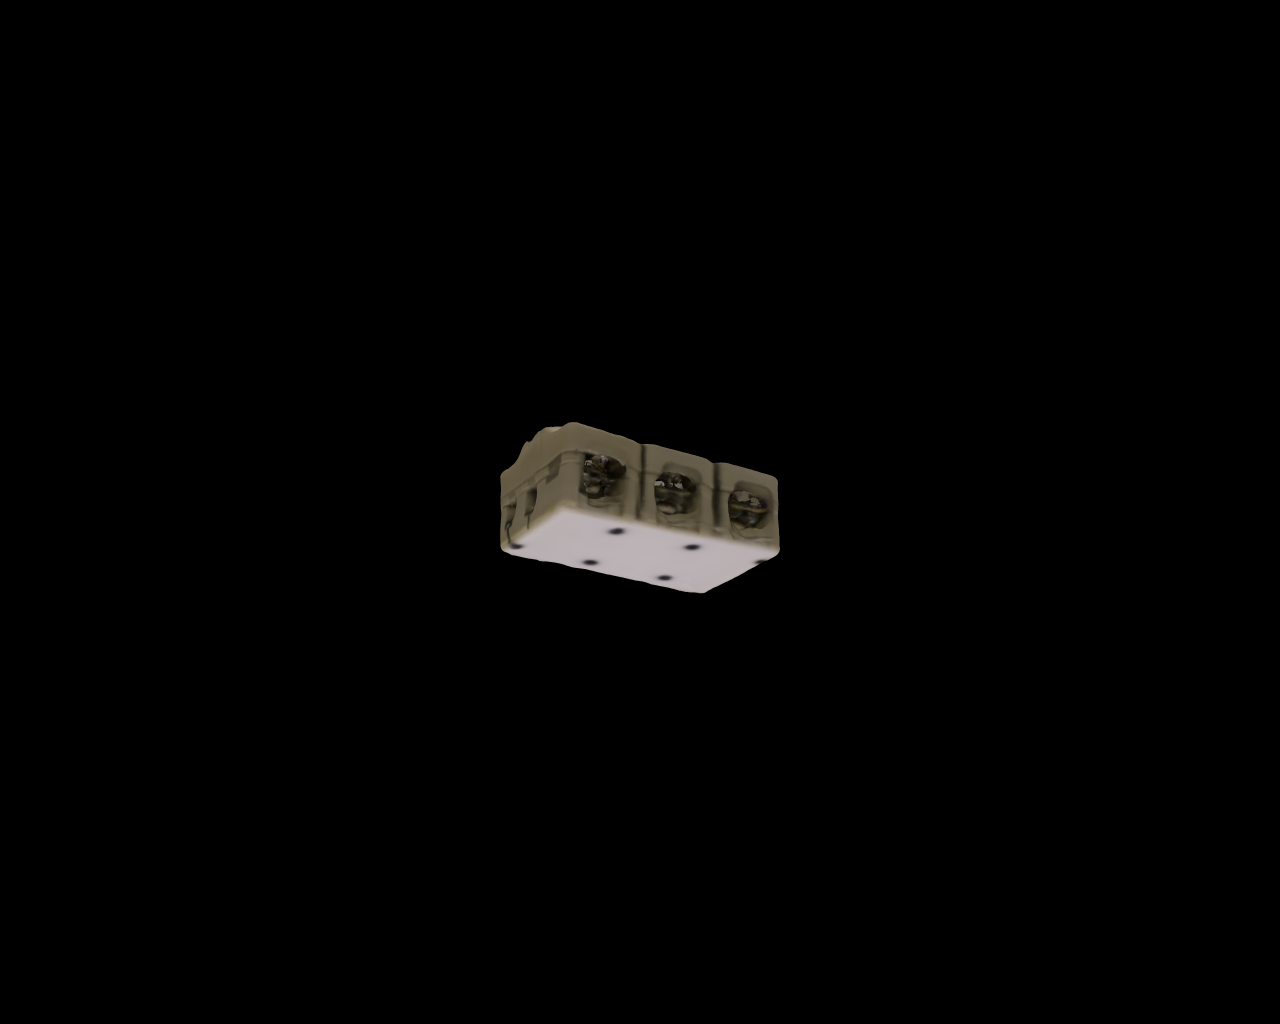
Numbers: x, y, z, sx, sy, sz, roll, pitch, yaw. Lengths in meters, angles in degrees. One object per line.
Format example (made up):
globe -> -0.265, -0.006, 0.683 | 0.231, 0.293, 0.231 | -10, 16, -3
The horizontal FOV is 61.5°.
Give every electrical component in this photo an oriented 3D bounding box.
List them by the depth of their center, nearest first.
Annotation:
electrical component -> 0.001, -0.003, 0.650 | 0.150, 0.062, 0.089 | 14, -27, -29
